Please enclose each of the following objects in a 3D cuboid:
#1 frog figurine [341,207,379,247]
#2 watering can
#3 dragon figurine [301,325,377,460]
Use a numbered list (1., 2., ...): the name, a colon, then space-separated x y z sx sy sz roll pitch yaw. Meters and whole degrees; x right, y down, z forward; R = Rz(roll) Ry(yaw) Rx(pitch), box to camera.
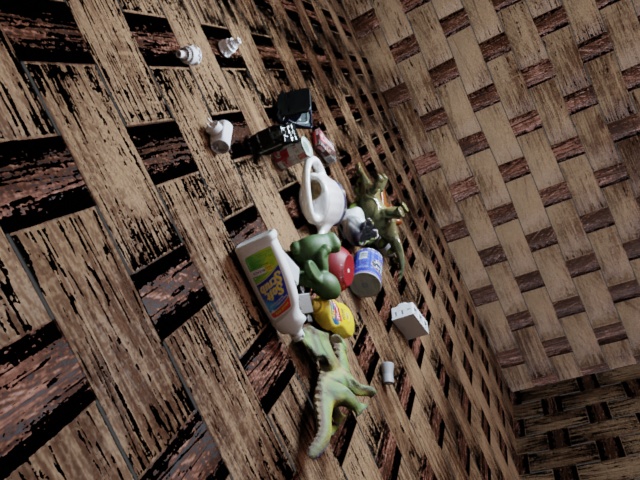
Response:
1. frog figurine: 0.119 -0.054 1.817 0.136 0.122 0.162 29 8 -45
2. watering can: 0.005 -0.078 1.556 0.224 0.103 0.350 8 75 -66
3. dragon figurine: 0.007 0.321 1.208 0.244 0.121 0.411 58 17 10
